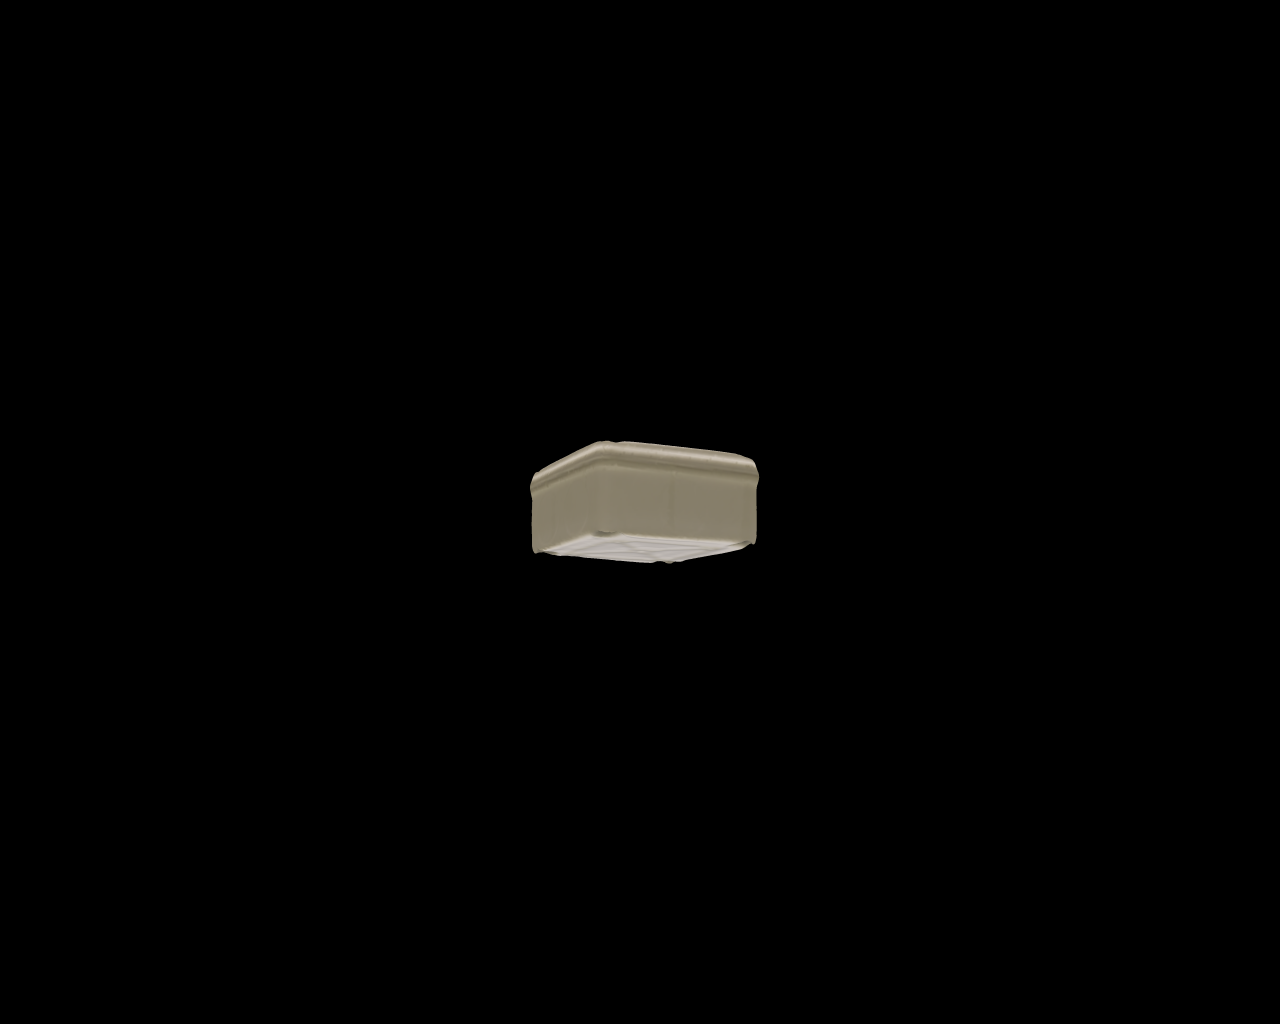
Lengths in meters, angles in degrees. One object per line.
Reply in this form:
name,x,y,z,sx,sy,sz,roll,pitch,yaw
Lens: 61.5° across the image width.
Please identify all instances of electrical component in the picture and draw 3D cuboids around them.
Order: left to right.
electrical component,0.001,-0.003,0.650,0.109,0.056,0.108,5,-11,-28
